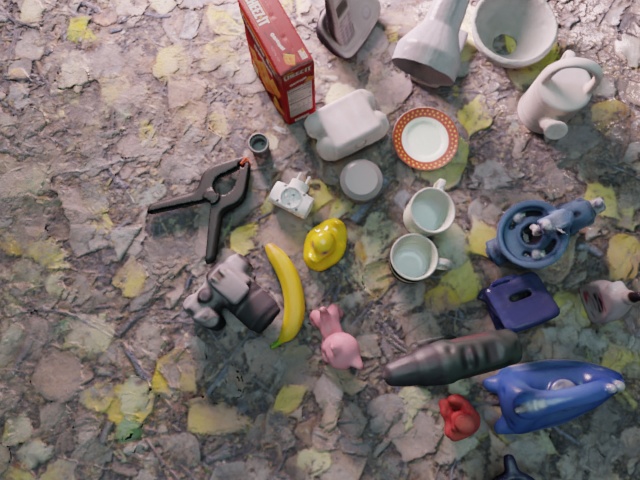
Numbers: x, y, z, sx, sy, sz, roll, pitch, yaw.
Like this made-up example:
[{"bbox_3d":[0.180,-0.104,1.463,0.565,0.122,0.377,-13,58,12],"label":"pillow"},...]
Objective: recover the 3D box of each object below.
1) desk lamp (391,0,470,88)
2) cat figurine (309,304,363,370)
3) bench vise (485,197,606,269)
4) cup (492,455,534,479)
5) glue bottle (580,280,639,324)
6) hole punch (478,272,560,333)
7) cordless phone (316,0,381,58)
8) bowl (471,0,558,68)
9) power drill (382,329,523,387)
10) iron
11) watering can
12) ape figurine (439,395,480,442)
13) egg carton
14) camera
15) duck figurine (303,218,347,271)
[{"bbox_3d":[0.212,-0.364,1.053,0.118,0.213,0.203,22,80,4],"label":"desk lamp"},{"bbox_3d":[0.027,0.173,1.002,0.067,0.118,0.128,-22,80,-4],"label":"cat figurine"},{"bbox_3d":[0.399,-0.037,0.989,0.207,0.220,0.121,-41,82,-7],"label":"bench vise"},{"bbox_3d":[0.318,0.419,0.968,0.091,0.095,0.118,-7,80,-1],"label":"cup"},{"bbox_3d":[0.507,0.102,0.987,0.037,0.173,0.078,-18,80,-3],"label":"glue bottle"},{"bbox_3d":[0.355,0.112,1.027,0.108,0.091,0.101,-20,80,-3],"label":"hole punch"},{"bbox_3d":[0.055,-0.448,1.083,0.094,0.185,0.148,30,81,6],"label":"cordless phone"},{"bbox_3d":[0.374,-0.406,1.131,0.167,0.075,0.167,0,80,0],"label":"bowl"},{"bbox_3d":[0.206,0.200,0.951,0.229,0.208,0.075,-13,80,-2],"label":"power drill"},{"bbox_3d":[0.421,0.260,0.974,0.258,0.141,0.118,-12,80,-2],"label":"iron"},{"bbox_3d":[0.442,-0.267,1.044,0.101,0.194,0.173,-6,79,-1],"label":"watering can"},{"bbox_3d":[0.244,0.312,0.990,0.076,0.092,0.078,25,81,5],"label":"ape figurine"},{"bbox_3d":[0.052,-0.219,1.099,0.150,0.069,0.107,-29,81,-5],"label":"egg carton"},{"bbox_3d":[-0.150,0.113,1.022,0.136,0.101,0.143,41,82,7],"label":"camera"},{"bbox_3d":[0.010,0.004,1.050,0.077,0.086,0.105,32,81,6],"label":"duck figurine"}]
